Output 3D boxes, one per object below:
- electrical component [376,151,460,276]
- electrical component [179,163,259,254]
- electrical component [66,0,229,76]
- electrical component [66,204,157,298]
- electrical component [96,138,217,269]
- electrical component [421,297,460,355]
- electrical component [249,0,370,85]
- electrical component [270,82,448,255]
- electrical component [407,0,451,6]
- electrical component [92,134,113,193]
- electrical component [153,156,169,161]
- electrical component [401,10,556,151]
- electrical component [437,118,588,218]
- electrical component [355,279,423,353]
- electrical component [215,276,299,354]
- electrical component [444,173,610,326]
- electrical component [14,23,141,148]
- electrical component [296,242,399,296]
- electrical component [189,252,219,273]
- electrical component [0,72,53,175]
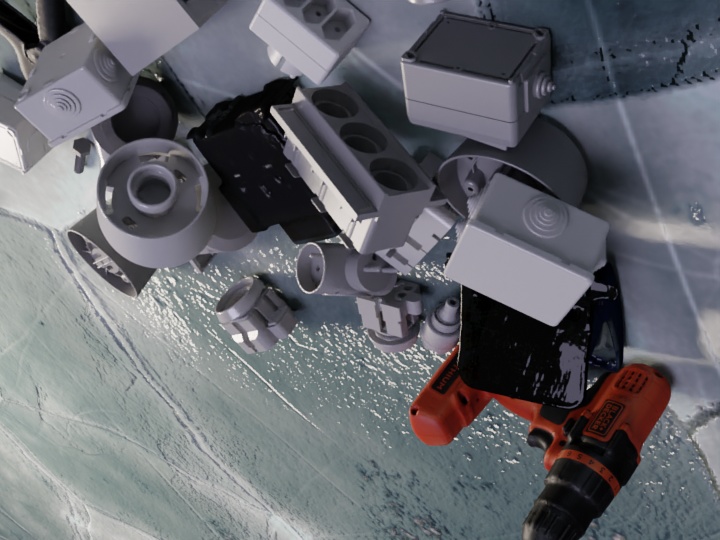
[{"bbox_3d":[0.041,-0.046,0.843,0.056,0.050,0.089,37,145,-2],"label":"electrical component"},{"bbox_3d":[-0.131,-0.054,0.960,0.080,0.080,0.051,51,148,-19],"label":"electrical component"},{"bbox_3d":[-0.189,-0.250,0.796,0.105,0.060,0.186,-17,120,50],"label":"electrical component"},{"bbox_3d":[-0.258,-0.018,1.125,0.099,0.064,0.099,23,144,18],"label":"electrical component"},{"bbox_3d":[-0.169,-0.057,0.891,0.099,0.099,0.064,33,160,5],"label":"electrical component"},{"bbox_3d":[0.074,0.045,0.937,0.035,0.035,0.061,29,143,11],"label":"electrical component"},{"bbox_3d":[-0.043,-0.166,0.778,0.066,0.047,0.076,39,146,-4],"label":"electrical component"},{"bbox_3d":[-0.005,-0.073,0.778,0.121,0.079,0.063,53,139,32],"label":"electrical component"},{"bbox_3d":[0.044,-0.195,0.675,0.040,0.040,0.046,11,132,33],"label":"electrical component"},{"bbox_3d":[-0.230,-0.110,1.014,0.044,0.044,0.065,20,138,23],"label":"electrical component"},{"bbox_3d":[-0.190,-0.091,0.990,0.055,0.048,0.066,22,104,30],"label":"electrical component"},{"bbox_3d":[0.083,-0.122,0.706,0.096,0.061,0.061,18,141,26],"label":"electrical component"},{"bbox_3d":[0.108,-0.060,0.755,0.099,0.064,0.099,23,144,19],"label":"electrical component"},{"bbox_3d":[0.028,0.040,0.962,0.066,0.048,0.055,14,132,29],"label":"electrical component"},{"bbox_3d":[-0.107,0.044,1.074,0.078,0.058,0.057,-14,125,49],"label":"electrical component"},{"bbox_3d":[0.113,-0.014,0.730,0.100,0.048,0.099,25,157,4],"label":"electrical component"},{"bbox_3d":[-0.229,-0.160,0.886,0.100,0.099,0.048,-21,130,29],"label":"electrical component"},{"bbox_3d":[0.000,0.000,0.898,0.079,0.077,0.044,0,88,53],"label":"electrical component"},{"bbox_3d":[-0.155,-0.041,1.029,0.064,0.042,0.081,-3,130,41],"label":"electrical component"},{"bbox_3d":[-0.350,-0.150,1.053,0.096,0.061,0.061,26,145,15],"label":"electrical component"}]
